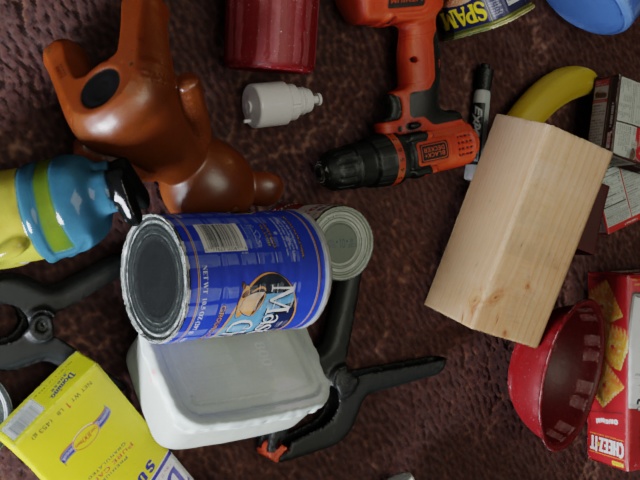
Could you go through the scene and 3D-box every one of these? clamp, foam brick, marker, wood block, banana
[{"bbox_3d":[-0.225,0.058,0.873,0.171,0.039,0.120,15,79,-36],"label":"clamp"},{"bbox_3d":[0.013,0.120,1.011,0.209,0.036,0.164,-39,110,-22],"label":"clamp"},{"bbox_3d":[0.265,-0.027,1.139,0.052,0.051,0.078,18,83,-27],"label":"foam brick"},{"bbox_3d":[0.164,-0.121,1.096,0.020,0.020,0.121,7,89,-30],"label":"marker"},{"bbox_3d":[0.196,-0.010,1.057,0.090,0.091,0.206,18,94,-29],"label":"wood block"},{"bbox_3d":[0.236,-0.132,1.126,0.197,0.037,0.069,-36,109,-23],"label":"banana"}]

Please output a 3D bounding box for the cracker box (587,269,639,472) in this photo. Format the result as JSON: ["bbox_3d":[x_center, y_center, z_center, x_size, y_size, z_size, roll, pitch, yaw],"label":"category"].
[{"bbox_3d":[0.381,0.139,1.202,0.163,0.072,0.214,-2,94,-29],"label":"cracker box"}]

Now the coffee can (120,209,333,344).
[{"bbox_3d":[-0.075,0.027,0.867,0.140,0.103,0.103,-3,94,-39],"label":"coffee can"}]

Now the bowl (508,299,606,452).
[{"bbox_3d":[0.241,0.135,1.112,0.161,0.055,0.162,-21,116,-51],"label":"bowl"}]

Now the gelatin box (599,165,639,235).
[{"bbox_3d":[0.326,-0.059,1.185,0.073,0.030,0.089,-22,101,-26],"label":"gelatin box"}]

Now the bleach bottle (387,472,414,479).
[{"bbox_3d":[0.129,0.344,1.074,0.102,0.068,0.251,-28,103,-26],"label":"bleach bottle"}]

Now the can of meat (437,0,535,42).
[{"bbox_3d":[0.148,-0.247,1.035,0.057,0.102,0.084,-32,105,-26],"label":"can of meat"}]

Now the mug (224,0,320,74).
[{"bbox_3d":[-0.038,-0.190,0.948,0.117,0.093,0.081,-10,105,-66],"label":"mug"}]

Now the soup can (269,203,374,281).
[{"bbox_3d":[-0.006,0.001,0.957,0.068,0.102,0.068,-2,93,-29],"label":"soup can"}]

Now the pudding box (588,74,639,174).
[{"bbox_3d":[0.343,-0.122,1.153,0.113,0.039,0.090,12,83,-33],"label":"pudding box"}]

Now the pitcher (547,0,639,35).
[{"bbox_3d":[0.330,-0.346,1.122,0.149,0.145,0.242,32,77,12],"label":"pitcher"}]

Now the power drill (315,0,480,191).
[{"bbox_3d":[0.065,-0.146,1.019,0.184,0.057,0.188,-14,102,-32],"label":"power drill"}]

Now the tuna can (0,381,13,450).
[{"bbox_3d":[-0.288,0.139,0.843,0.086,0.034,0.086,-1,93,-30],"label":"tuna can"}]

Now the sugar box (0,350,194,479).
[{"bbox_3d":[-0.177,0.186,0.882,0.093,0.048,0.176,-46,123,-20],"label":"sugar box"}]
